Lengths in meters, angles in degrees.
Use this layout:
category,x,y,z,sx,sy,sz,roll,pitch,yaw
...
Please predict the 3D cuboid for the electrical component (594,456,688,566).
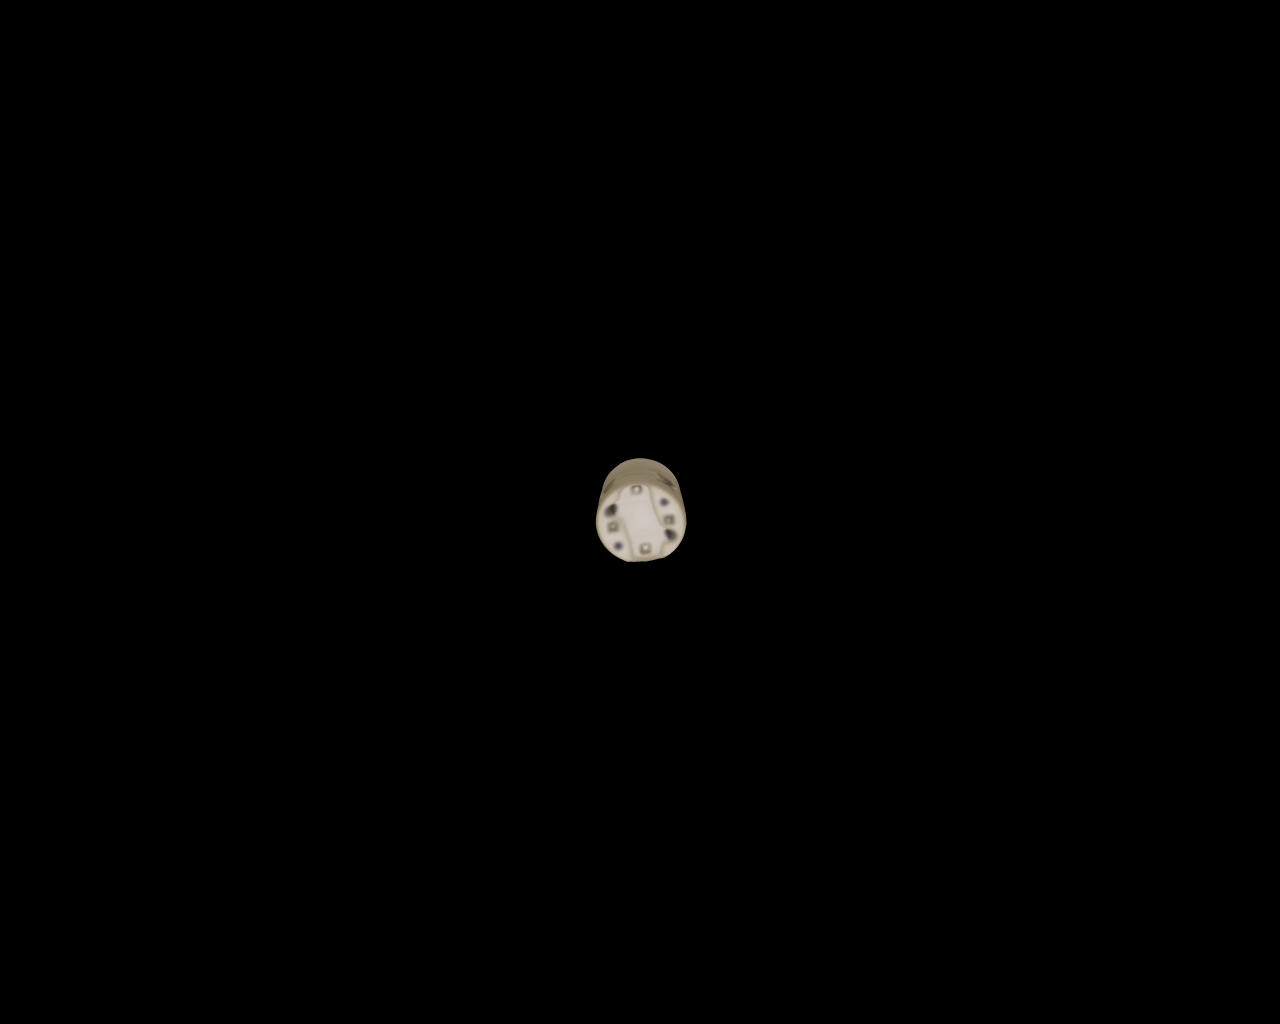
category,x,y,z,sx,sy,sz,roll,pitch,yaw
electrical component,0.001,-0.003,0.650,0.055,0.055,0.047,0,25,0
